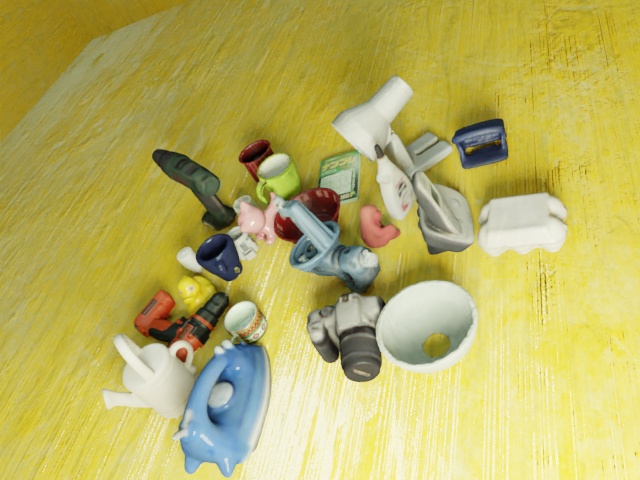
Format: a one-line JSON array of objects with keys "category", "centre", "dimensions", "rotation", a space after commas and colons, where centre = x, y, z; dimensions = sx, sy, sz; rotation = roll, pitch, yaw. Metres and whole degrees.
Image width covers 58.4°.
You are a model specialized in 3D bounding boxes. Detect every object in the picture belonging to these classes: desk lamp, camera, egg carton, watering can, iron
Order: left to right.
[{"category": "watering can", "centre": [-0.317, 0.246, 1.053], "dimensions": [0.100, 0.195, 0.173], "rotation": [11, 56, 40]}, {"category": "iron", "centre": [-0.168, 0.261, 0.982], "dimensions": [0.118, 0.142, 0.258], "rotation": [-8, 45, 27]}, {"category": "camera", "centre": [0.048, 0.167, 0.970], "dimensions": [0.143, 0.101, 0.136], "rotation": [-19, 41, 16]}, {"category": "desk lamp", "centre": [0.149, -0.228, 1.221], "dimensions": [0.203, 0.214, 0.117], "rotation": [-36, 40, -4]}, {"category": "egg carton", "centre": [0.350, -0.026, 0.995], "dimensions": [0.150, 0.070, 0.107], "rotation": [-7, 46, 28]}]

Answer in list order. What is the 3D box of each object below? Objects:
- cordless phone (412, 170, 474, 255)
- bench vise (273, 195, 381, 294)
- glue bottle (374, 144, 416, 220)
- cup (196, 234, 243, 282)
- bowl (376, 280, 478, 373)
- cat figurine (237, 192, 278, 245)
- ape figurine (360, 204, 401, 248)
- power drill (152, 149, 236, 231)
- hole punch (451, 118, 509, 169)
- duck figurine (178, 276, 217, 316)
[{"category": "cordless phone", "centre": [0.212, -0.076, 1.045], "dimensions": [0.094, 0.186, 0.147], "rotation": [-17, 42, 18]}, {"category": "bench vise", "centre": [0.013, -0.005, 1.076], "dimensions": [0.206, 0.220, 0.121], "rotation": [-5, 47, 30]}, {"category": "glue bottle", "centre": [0.142, -0.124, 1.150], "dimensions": [0.037, 0.174, 0.078], "rotation": [5, 52, 37]}, {"category": "cup", "centre": [-0.208, 0.054, 1.259], "dimensions": [0.091, 0.095, 0.117], "rotation": [-33, 39, -1]}, {"category": "bowl", "centre": [0.179, 0.150, 0.922], "dimensions": [0.167, 0.075, 0.167], "rotation": [-18, 42, 17]}, {"category": "cat figurine", "centre": [-0.134, -0.053, 1.302], "dimensions": [0.067, 0.118, 0.128], "rotation": [23, 64, 45]}, {"category": "ape figurine", "centre": [0.109, -0.034, 1.143], "dimensions": [0.076, 0.092, 0.077], "rotation": [-30, 39, 3]}, {"category": "power drill", "centre": [-0.304, -0.126, 1.417], "dimensions": [0.228, 0.209, 0.076], "rotation": [21, 63, 45]}, {"category": "hole punch", "centre": [0.328, -0.214, 1.187], "dimensions": [0.108, 0.091, 0.101], "rotation": [-12, 43, 23]}, {"category": "duck figurine", "centre": [-0.275, 0.111, 1.250], "dimensions": [0.077, 0.086, 0.104], "rotation": [-23, 40, 12]}]
